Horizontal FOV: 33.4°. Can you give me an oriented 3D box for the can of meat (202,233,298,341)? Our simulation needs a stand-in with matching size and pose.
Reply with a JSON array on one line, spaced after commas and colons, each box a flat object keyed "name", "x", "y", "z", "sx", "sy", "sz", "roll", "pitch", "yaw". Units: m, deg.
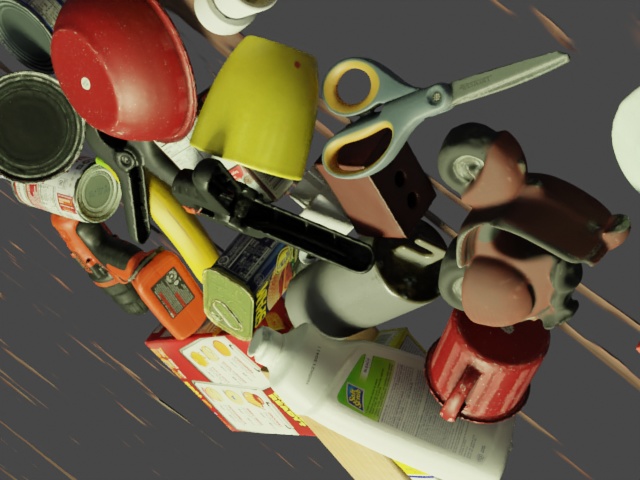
[{"name": "can of meat", "x": -0.065, "y": 0.035, "z": 1.023, "sx": 0.057, "sy": 0.083, "sz": 0.102, "roll": 30, "pitch": 149, "yaw": 14}]

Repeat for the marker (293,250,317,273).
[{"name": "marker", "x": -0.006, "y": 0.001, "z": 0.979, "sx": 0.020, "sy": 0.020, "sz": 0.121, "roll": 34, "pitch": 150, "yaw": 7}]

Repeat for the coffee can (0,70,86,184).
[{"name": "coffee can", "x": -0.290, "y": -0.107, "z": 1.017, "sx": 0.102, "sy": 0.102, "sz": 0.140, "roll": 51, "pitch": 164, "yaw": -21}]

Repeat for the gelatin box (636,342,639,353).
[{"name": "gelatin box", "x": 0.289, "y": 0.091, "z": 0.775, "sx": 0.089, "sy": 0.030, "sz": 0.073, "roll": 44, "pitch": 148, "yaw": -11}]

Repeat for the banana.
[{"name": "banana", "x": -0.148, "y": -0.018, "z": 1.094, "sx": 0.197, "sy": 0.037, "sz": 0.070, "roll": 52, "pitch": 165, "yaw": -21}]

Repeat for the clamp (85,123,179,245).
[{"name": "clamp", "x": -0.163, "y": -0.080, "z": 1.003, "sx": 0.120, "sy": 0.039, "sz": 0.171, "roll": -14, "pitch": 114, "yaw": 26}]

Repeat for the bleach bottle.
[{"name": "bleach bottle", "x": 0.053, "y": 0.132, "z": 0.941, "sx": 0.250, "sy": 0.102, "sz": 0.068, "roll": 27, "pitch": 151, "yaw": -19}]

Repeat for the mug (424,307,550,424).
[{"name": "mug", "x": 0.133, "y": 0.099, "z": 0.872, "sx": 0.093, "sy": 0.117, "sz": 0.081, "roll": 34, "pitch": 145, "yaw": 16}]

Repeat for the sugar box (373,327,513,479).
[{"name": "sugar box", "x": 0.103, "y": 0.177, "z": 1.029, "sx": 0.176, "sy": 0.093, "sz": 0.048, "roll": 50, "pitch": 148, "yaw": -19}]

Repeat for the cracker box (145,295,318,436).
[{"name": "cracker box", "x": -0.075, "y": 0.141, "z": 1.195, "sx": 0.164, "sy": 0.072, "sz": 0.214, "roll": 49, "pitch": 147, "yaw": -21}]

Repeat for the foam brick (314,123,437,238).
[{"name": "foam brick", "x": 0.044, "y": -0.047, "z": 0.826, "sx": 0.051, "sy": 0.053, "sz": 0.078, "roll": 3, "pitch": 136, "yaw": 45}]

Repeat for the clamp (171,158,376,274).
[{"name": "clamp", "x": -0.071, "y": -0.030, "z": 0.859, "sx": 0.164, "sy": 0.036, "sz": 0.210, "roll": 31, "pitch": 172, "yaw": -35}]

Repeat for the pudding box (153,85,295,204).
[{"name": "pudding box", "x": -0.087, "y": -0.074, "z": 0.944, "sx": 0.113, "sy": 0.039, "sz": 0.090, "roll": 49, "pitch": 149, "yaw": -14}]

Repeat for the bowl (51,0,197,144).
[{"name": "bowl", "x": -0.175, "y": -0.143, "z": 0.889, "sx": 0.162, "sy": 0.055, "sz": 0.162, "roll": 33, "pitch": 141, "yaw": 31}]

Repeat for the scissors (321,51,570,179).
[{"name": "scissors", "x": 0.071, "y": -0.111, "z": 0.734, "sx": 0.202, "sy": 0.016, "sz": 0.096, "roll": -32, "pitch": 70, "yaw": 35}]

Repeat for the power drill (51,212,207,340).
[{"name": "power drill", "x": -0.204, "y": 0.044, "z": 1.187, "sx": 0.188, "sy": 0.057, "sz": 0.184, "roll": 23, "pitch": 154, "yaw": 43}]

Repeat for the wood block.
[{"name": "wood block", "x": 0.048, "y": 0.172, "z": 1.084, "sx": 0.090, "sy": 0.090, "sz": 0.206, "roll": -7, "pitch": 128, "yaw": 51}]

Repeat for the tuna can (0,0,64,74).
[{"name": "tuna can", "x": -0.259, "y": -0.194, "z": 0.967, "sx": 0.086, "sy": 0.033, "sz": 0.086, "roll": 27, "pitch": 149, "yaw": 18}]

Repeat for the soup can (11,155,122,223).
[{"name": "soup can", "x": -0.267, "y": -0.059, "z": 1.129, "sx": 0.102, "sy": 0.068, "sz": 0.068, "roll": 15, "pitch": 143, "yaw": 34}]
